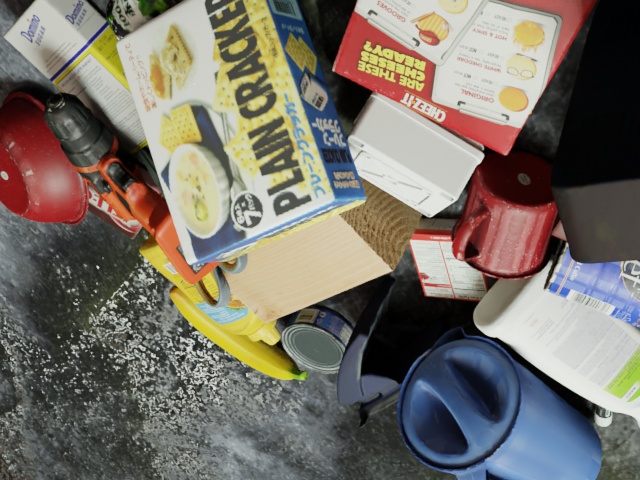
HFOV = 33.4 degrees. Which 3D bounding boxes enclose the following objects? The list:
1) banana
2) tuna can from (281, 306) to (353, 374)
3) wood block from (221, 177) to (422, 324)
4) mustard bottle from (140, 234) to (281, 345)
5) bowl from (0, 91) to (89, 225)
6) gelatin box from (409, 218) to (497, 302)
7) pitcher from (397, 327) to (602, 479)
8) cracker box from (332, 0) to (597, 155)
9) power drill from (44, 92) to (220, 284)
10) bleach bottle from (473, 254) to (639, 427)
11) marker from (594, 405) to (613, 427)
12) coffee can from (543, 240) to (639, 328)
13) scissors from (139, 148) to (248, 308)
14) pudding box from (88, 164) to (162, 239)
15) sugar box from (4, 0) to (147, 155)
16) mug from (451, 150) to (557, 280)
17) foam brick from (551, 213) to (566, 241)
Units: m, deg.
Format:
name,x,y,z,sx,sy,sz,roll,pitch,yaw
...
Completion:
name,x,y,z,sx,sy,sz,roll,pitch,yaw
banana,-0.099,0.118,1.308,0.198,0.037,0.070,31,151,4
tuna can,0.000,0.117,1.252,0.086,0.033,0.086,17,140,15
wood block,-0.007,0.001,1.085,0.090,0.090,0.207,44,140,-18
mustard bottle,-0.114,0.054,1.233,0.096,0.058,0.191,-22,119,44
bowl,-0.325,-0.079,1.177,0.162,0.055,0.162,29,135,33
gelatin box,0.133,0.020,1.065,0.073,0.030,0.089,3,132,29
pitcher,0.195,0.205,1.086,0.145,0.149,0.242,27,176,44
cracker box,0.118,-0.187,0.818,0.164,0.072,0.214,27,142,4
power drill,-0.179,-0.050,1.038,0.188,0.057,0.184,40,169,36
bleach bottle,0.273,0.119,1.038,0.250,0.102,0.068,39,-175,-14
marker,0.300,0.153,1.117,0.020,0.020,0.121,12,138,21
coffee can,0.278,0.023,0.922,0.140,0.102,0.103,22,141,10
scissors,-0.130,-0.028,1.108,0.096,0.016,0.202,-34,74,43
pudding box,-0.237,-0.061,1.199,0.113,0.039,0.090,35,143,-6
sugar box,-0.222,-0.171,1.067,0.176,0.048,0.094,47,141,-16
mug,0.160,-0.021,0.943,0.093,0.117,0.081,43,144,31
foam brick,0.225,-0.035,0.840,0.053,0.051,0.078,24,137,5
